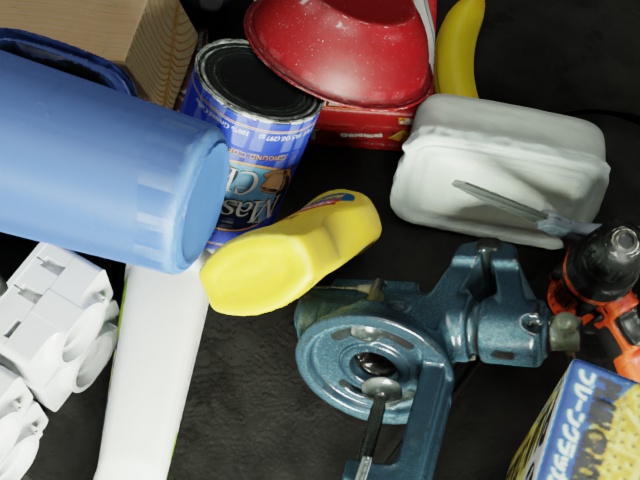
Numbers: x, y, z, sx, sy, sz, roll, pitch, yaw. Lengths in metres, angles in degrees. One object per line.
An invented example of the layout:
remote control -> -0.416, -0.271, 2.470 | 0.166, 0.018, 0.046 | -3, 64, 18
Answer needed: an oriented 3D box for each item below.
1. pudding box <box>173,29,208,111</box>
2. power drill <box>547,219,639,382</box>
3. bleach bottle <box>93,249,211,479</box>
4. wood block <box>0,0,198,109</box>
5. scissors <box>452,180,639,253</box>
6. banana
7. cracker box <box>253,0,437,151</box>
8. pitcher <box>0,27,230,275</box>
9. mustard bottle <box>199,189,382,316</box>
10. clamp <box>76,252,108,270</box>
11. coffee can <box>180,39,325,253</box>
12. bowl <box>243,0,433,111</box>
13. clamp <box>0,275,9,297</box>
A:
pudding box -> -0.147, -0.133, 0.941 | 0.090, 0.039, 0.113 | 3, 62, 3
power drill -> 0.239, 0.079, 0.771 | 0.057, 0.184, 0.188 | -30, 76, -4
bleach bottle -> -0.128, 0.132, 0.770 | 0.068, 0.103, 0.250 | 10, 62, -5
wood block -> -0.221, -0.169, 0.899 | 0.206, 0.090, 0.090 | 8, 66, 20
scissors -> 0.195, -0.013, 0.810 | 0.096, 0.201, 0.016 | -5, 68, 42
banana -> 0.133, -0.141, 0.956 | 0.069, 0.037, 0.198 | 1, 63, -21
cracker box -> 0.020, -0.188, 0.956 | 0.164, 0.072, 0.213 | 4, 64, 1
pitcher -> -0.189, -0.067, 0.757 | 0.243, 0.145, 0.149 | 17, 95, 9
mustard bottle -> -0.006, 0.001, 0.823 | 0.096, 0.191, 0.058 | -22, 94, 31
clamp -> -0.228, -0.054, 0.899 | 0.171, 0.039, 0.120 | 24, 66, 10
coffee can -> -0.067, -0.071, 0.838 | 0.102, 0.140, 0.103 | 15, 39, -13
bowl -> 0.024, -0.172, 0.840 | 0.162, 0.055, 0.162 | 13, 40, -12
clamp -> -0.307, 0.032, 0.821 | 0.210, 0.036, 0.164 | -26, 27, 16
